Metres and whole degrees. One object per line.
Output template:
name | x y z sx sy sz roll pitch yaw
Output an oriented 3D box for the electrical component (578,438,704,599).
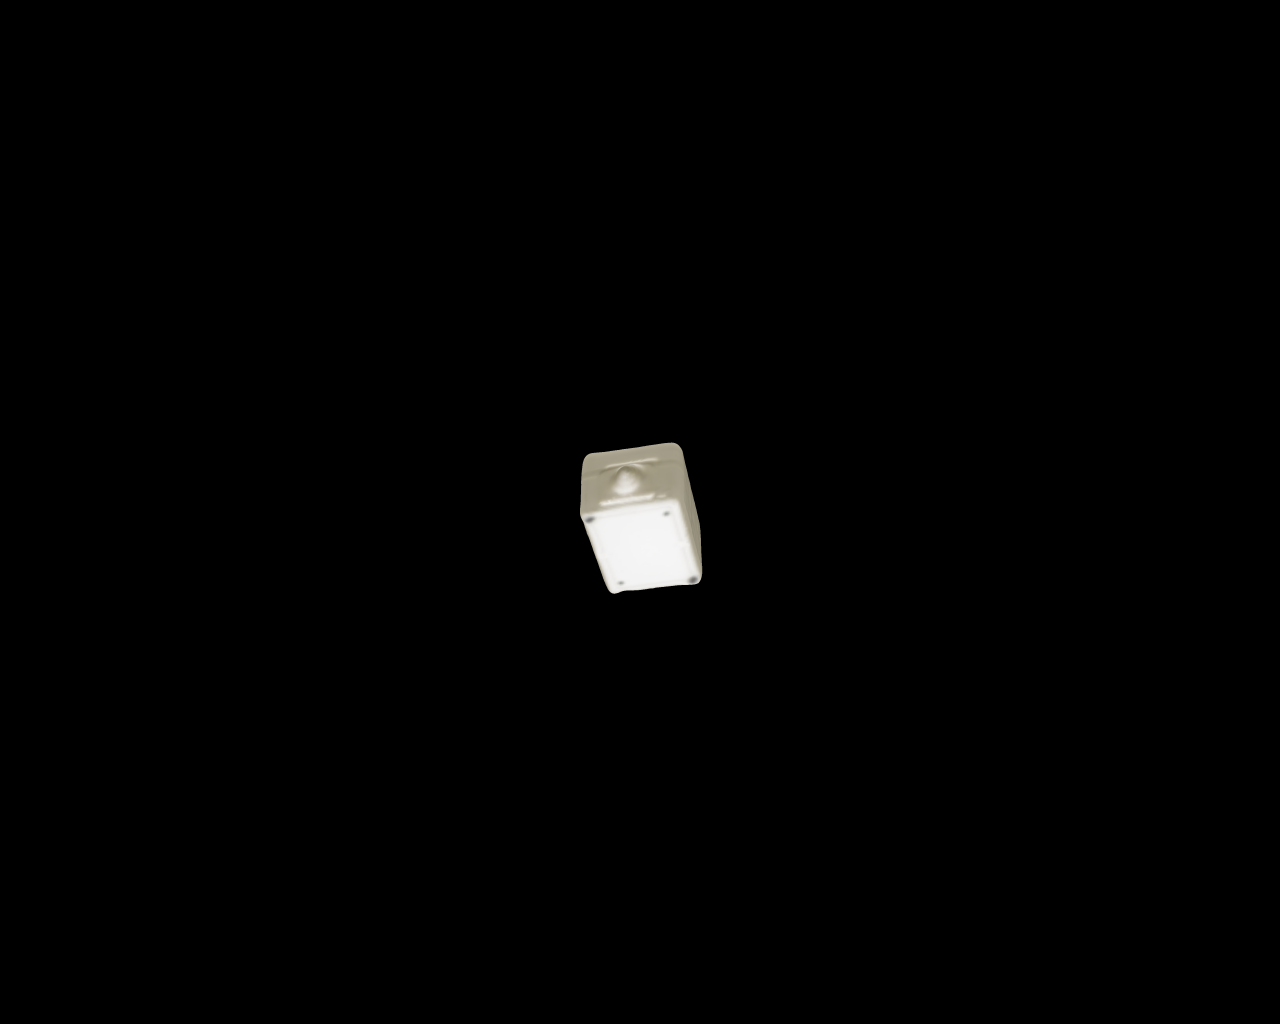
electrical component | 0.001 -0.003 0.650 0.062 0.061 0.096 -8 -43 9
